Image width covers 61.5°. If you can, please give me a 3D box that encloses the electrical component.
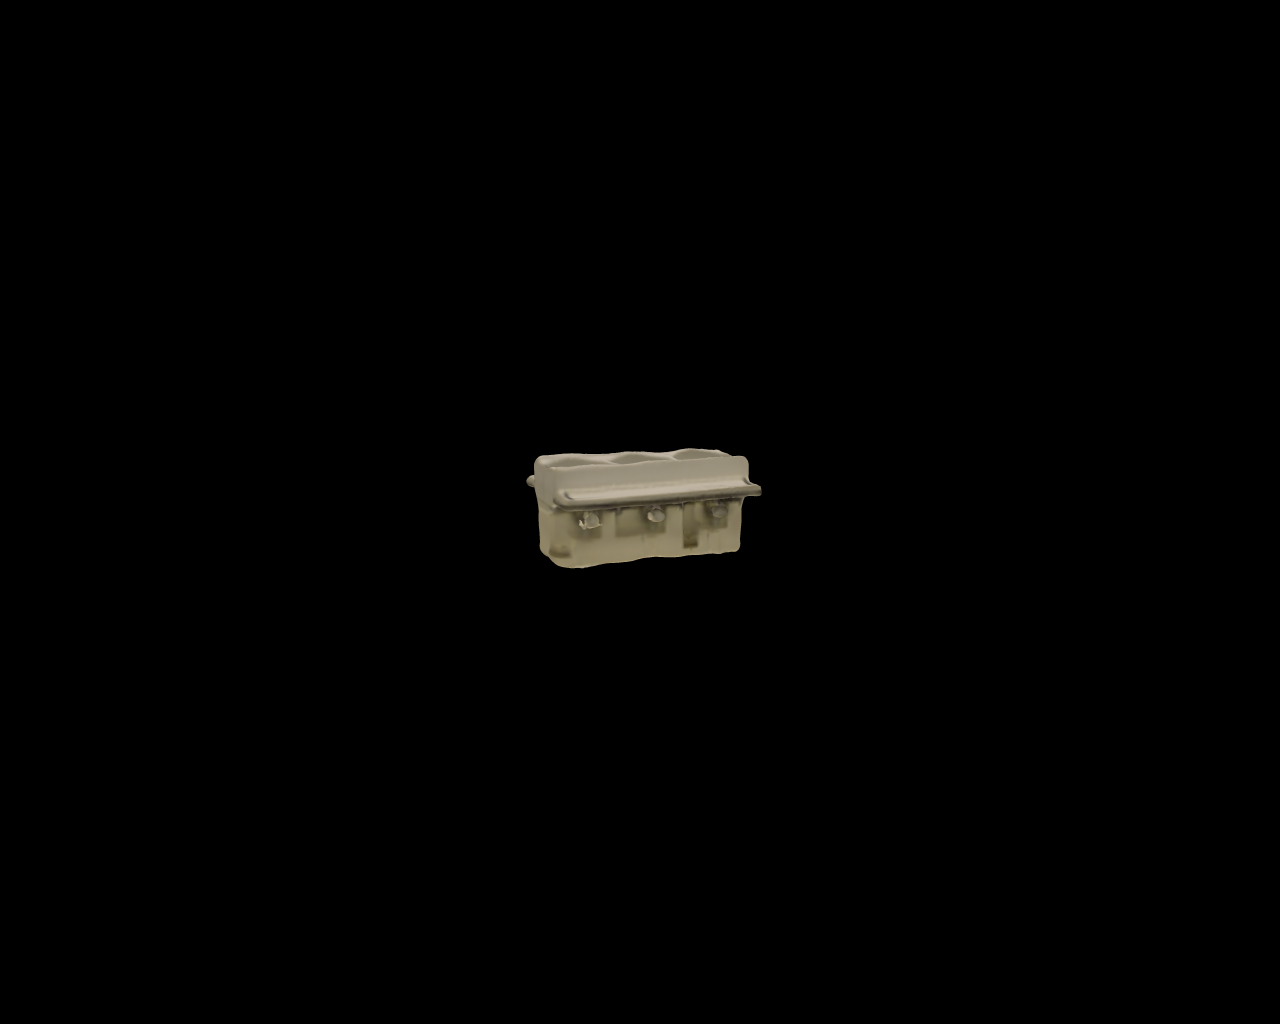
[{"bbox_3d":[0.001,-0.003,0.650,0.121,0.063,0.079,-4,12,-20],"label":"electrical component"}]
